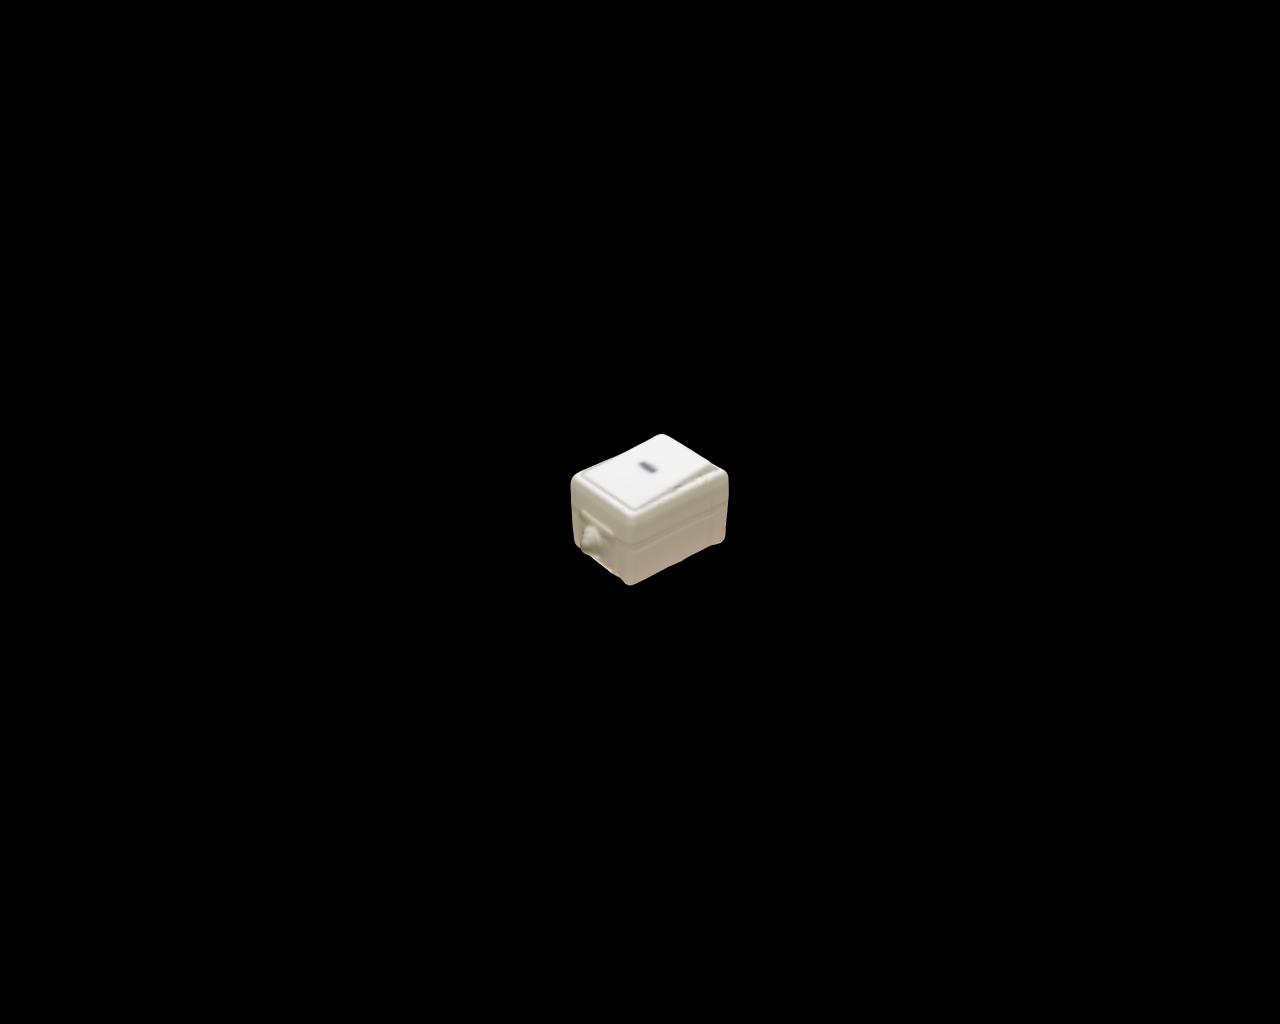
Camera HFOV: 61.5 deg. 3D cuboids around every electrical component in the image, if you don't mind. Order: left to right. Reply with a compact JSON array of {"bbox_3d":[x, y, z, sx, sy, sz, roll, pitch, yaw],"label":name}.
[{"bbox_3d":[0.001,-0.003,0.650,0.096,0.061,0.062,-24,41,-31],"label":"electrical component"}]
